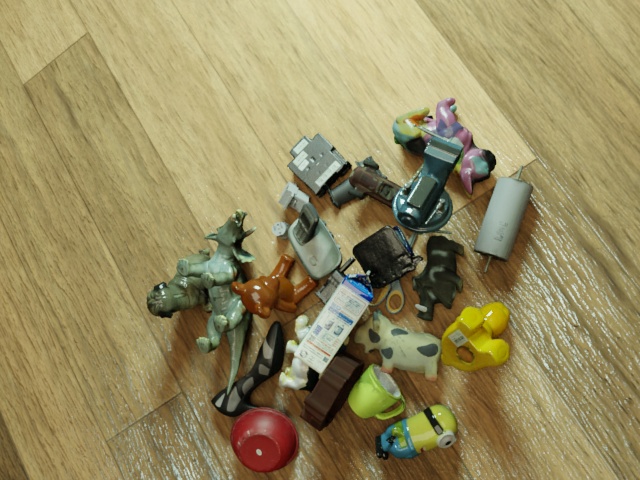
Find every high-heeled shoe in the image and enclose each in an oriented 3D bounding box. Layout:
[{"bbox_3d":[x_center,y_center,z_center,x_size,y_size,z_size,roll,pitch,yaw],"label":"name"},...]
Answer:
[{"bbox_3d":[-0.169,0.295,1.251,0.145,0.086,0.248,11,93,14],"label":"high-heeled shoe"}]

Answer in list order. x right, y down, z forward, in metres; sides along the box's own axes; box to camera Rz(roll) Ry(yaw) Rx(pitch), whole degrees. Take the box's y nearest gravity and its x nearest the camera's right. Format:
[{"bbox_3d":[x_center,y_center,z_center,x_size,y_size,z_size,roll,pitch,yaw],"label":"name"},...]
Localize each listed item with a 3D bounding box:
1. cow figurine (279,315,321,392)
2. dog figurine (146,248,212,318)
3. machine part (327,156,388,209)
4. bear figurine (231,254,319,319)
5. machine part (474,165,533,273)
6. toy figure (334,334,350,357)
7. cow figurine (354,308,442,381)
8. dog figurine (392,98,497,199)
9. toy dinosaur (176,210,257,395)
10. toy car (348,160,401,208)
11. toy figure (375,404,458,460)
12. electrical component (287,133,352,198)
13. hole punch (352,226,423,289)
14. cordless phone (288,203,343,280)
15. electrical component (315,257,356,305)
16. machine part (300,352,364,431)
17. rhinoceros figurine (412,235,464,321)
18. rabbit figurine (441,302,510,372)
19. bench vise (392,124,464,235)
[{"bbox_3d":[-0.030,0.260,1.228,0.098,0.068,0.167,13,91,10],"label":"cow figurine"},{"bbox_3d":[-0.322,0.096,1.259,0.121,0.190,0.172,-1,82,14],"label":"dog figurine"},{"bbox_3d":[0.082,-0.131,1.260,0.139,0.039,0.084,-36,85,6],"label":"machine part"},{"bbox_3d":[-0.102,0.103,1.199,0.120,0.195,0.132,40,94,18],"label":"bear figurine"},{"bbox_3d":[0.391,-0.044,1.147,0.079,0.079,0.243,20,89,16],"label":"machine part"},{"bbox_3d":[0.053,0.189,1.218,0.064,0.057,0.154,20,90,23],"label":"toy figure"},{"bbox_3d":[0.169,0.225,1.173,0.195,0.085,0.127,9,92,18],"label":"cow figurine"},{"bbox_3d":[0.275,-0.189,1.181,0.192,0.108,0.219,-19,82,11],"label":"dog figurine"},{"bbox_3d":[-0.210,0.132,1.253,0.131,0.192,0.404,0,102,35],"label":"toy dinosaur"},{"bbox_3d":[0.159,-0.103,1.210,0.202,0.053,0.089,29,89,1],"label":"toy car"},{"bbox_3d":[0.205,0.412,1.145,0.180,0.082,0.089,-20,81,14],"label":"toy figure"},{"bbox_3d":[-0.008,-0.184,1.277,0.115,0.058,0.134,-43,75,4],"label":"electrical component"},{"bbox_3d":[0.149,0.036,1.196,0.142,0.092,0.116,-32,85,16],"label":"hole punch"},{"bbox_3d":[-0.003,-0.003,1.185,0.089,0.184,0.146,-27,77,-14],"label":"cordless phone"},{"bbox_3d":[0.049,0.096,1.225,0.119,0.074,0.048,-44,76,3],"label":"electrical component"},{"bbox_3d":[0.028,0.322,1.157,0.056,0.179,0.179,31,92,19],"label":"machine part"},{"bbox_3d":[0.257,0.084,1.171,0.112,0.073,0.190,10,86,14],"label":"rhinoceros figurine"},{"bbox_3d":[0.332,0.198,1.109,0.122,0.173,0.162,41,139,16],"label":"rabbit figurine"},{"bbox_3d":[0.223,-0.094,1.103,0.129,0.240,0.223,15,65,14],"label":"bench vise"}]
